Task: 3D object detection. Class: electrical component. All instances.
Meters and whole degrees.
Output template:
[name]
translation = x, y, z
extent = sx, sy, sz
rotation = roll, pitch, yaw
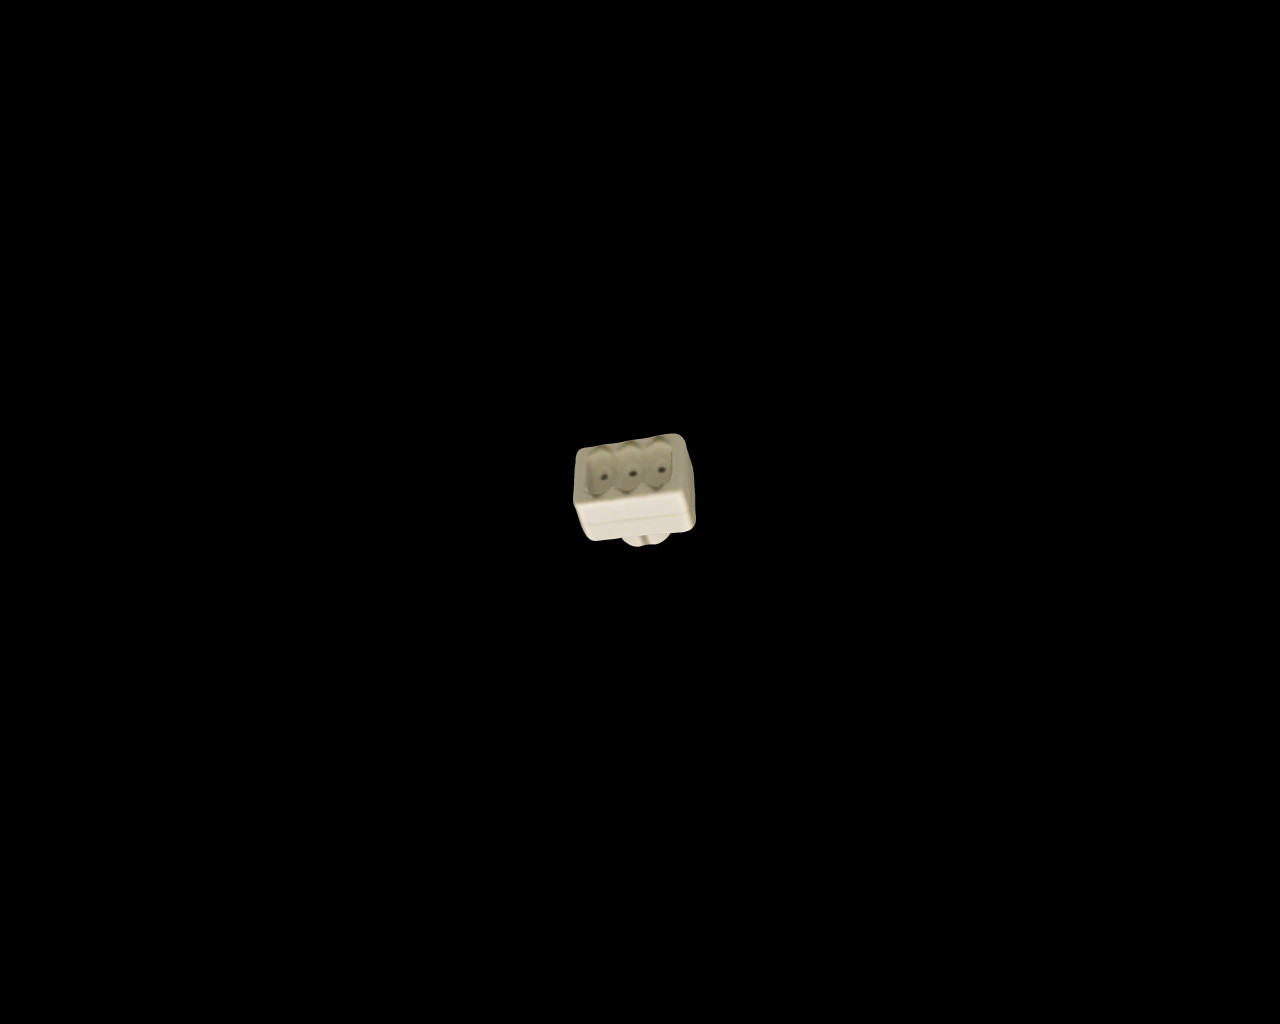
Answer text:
[electrical component]
translation = 0.001, -0.003, 0.650
extent = 0.066, 0.047, 0.076
rotation = -7, -39, 9
